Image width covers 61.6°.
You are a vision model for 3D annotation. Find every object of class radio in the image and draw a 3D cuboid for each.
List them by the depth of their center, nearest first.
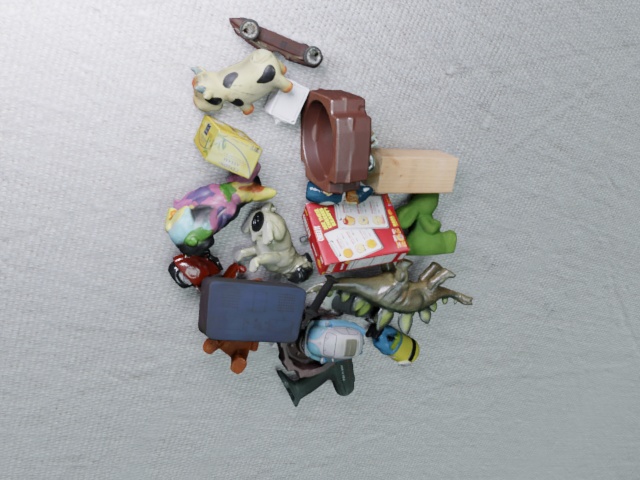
[{"bbox_3d":[-0.152,0.158,1.206,0.229,0.073,0.131,7,91,-25],"label":"radio"}]

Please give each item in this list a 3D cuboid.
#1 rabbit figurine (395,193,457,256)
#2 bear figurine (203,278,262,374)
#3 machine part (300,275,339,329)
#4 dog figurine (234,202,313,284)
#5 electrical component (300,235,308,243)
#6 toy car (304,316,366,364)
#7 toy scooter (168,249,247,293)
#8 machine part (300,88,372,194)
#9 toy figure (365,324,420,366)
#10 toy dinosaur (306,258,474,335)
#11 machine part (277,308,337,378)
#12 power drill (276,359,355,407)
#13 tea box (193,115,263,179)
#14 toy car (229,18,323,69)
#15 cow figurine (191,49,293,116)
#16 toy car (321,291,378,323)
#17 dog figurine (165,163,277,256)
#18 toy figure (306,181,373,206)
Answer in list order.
[{"bbox_3d":[0.255,-0.049,1.374,0.159,0.121,0.170,-4,95,-14],"label":"rabbit figurine"},{"bbox_3d":[-0.171,0.199,1.288,0.120,0.132,0.196,39,102,-4],"label":"bear figurine"},{"bbox_3d":[-0.005,0.143,1.261,0.039,0.084,0.139,32,96,9],"label":"machine part"},{"bbox_3d":[-0.083,0.011,1.268,0.190,0.121,0.172,12,112,-40],"label":"dog figurine"},{"bbox_3d":[-0.003,-0.004,1.324,0.094,0.021,0.063,-25,119,-11],"label":"electrical component"},{"bbox_3d":[0.047,0.250,1.302,0.161,0.103,0.109,8,94,-22],"label":"toy car"},{"bbox_3d":[-0.248,0.079,1.234,0.135,0.075,0.183,-39,124,-2],"label":"toy scooter"},{"bbox_3d":[0.031,-0.212,1.142,0.087,0.201,0.201,-9,115,-21],"label":"machine part"},{"bbox_3d":[0.209,0.289,1.505,0.089,0.082,0.180,-45,118,4],"label":"toy figure"},{"bbox_3d":[0.181,0.132,1.364,0.471,0.105,0.198,13,98,-16],"label":"toy dinosaur"},{"bbox_3d":[-0.029,0.255,1.355,0.179,0.056,0.179,-2,96,-22],"label":"machine part"},{"bbox_3d":[-0.010,0.340,1.447,0.207,0.086,0.231,-28,113,-16],"label":"power drill"},{"bbox_3d":[-0.189,-0.190,1.082,0.098,0.170,0.068,21,104,-26],"label":"tea box"},{"bbox_3d":[-0.088,-0.394,1.079,0.202,0.089,0.053,13,111,-25],"label":"toy car"},{"bbox_3d":[-0.168,-0.311,1.066,0.195,0.085,0.127,-23,151,18],"label":"cow figurine"},{"bbox_3d":[0.094,0.169,1.421,0.201,0.056,0.073,15,99,-27],"label":"toy car"},{"bbox_3d":[-0.203,-0.073,1.131,0.219,0.192,0.108,-28,114,9],"label":"dog figurine"},{"bbox_3d":[0.045,-0.108,1.240,0.154,0.064,0.057,5,123,-5],"label":"toy figure"}]
